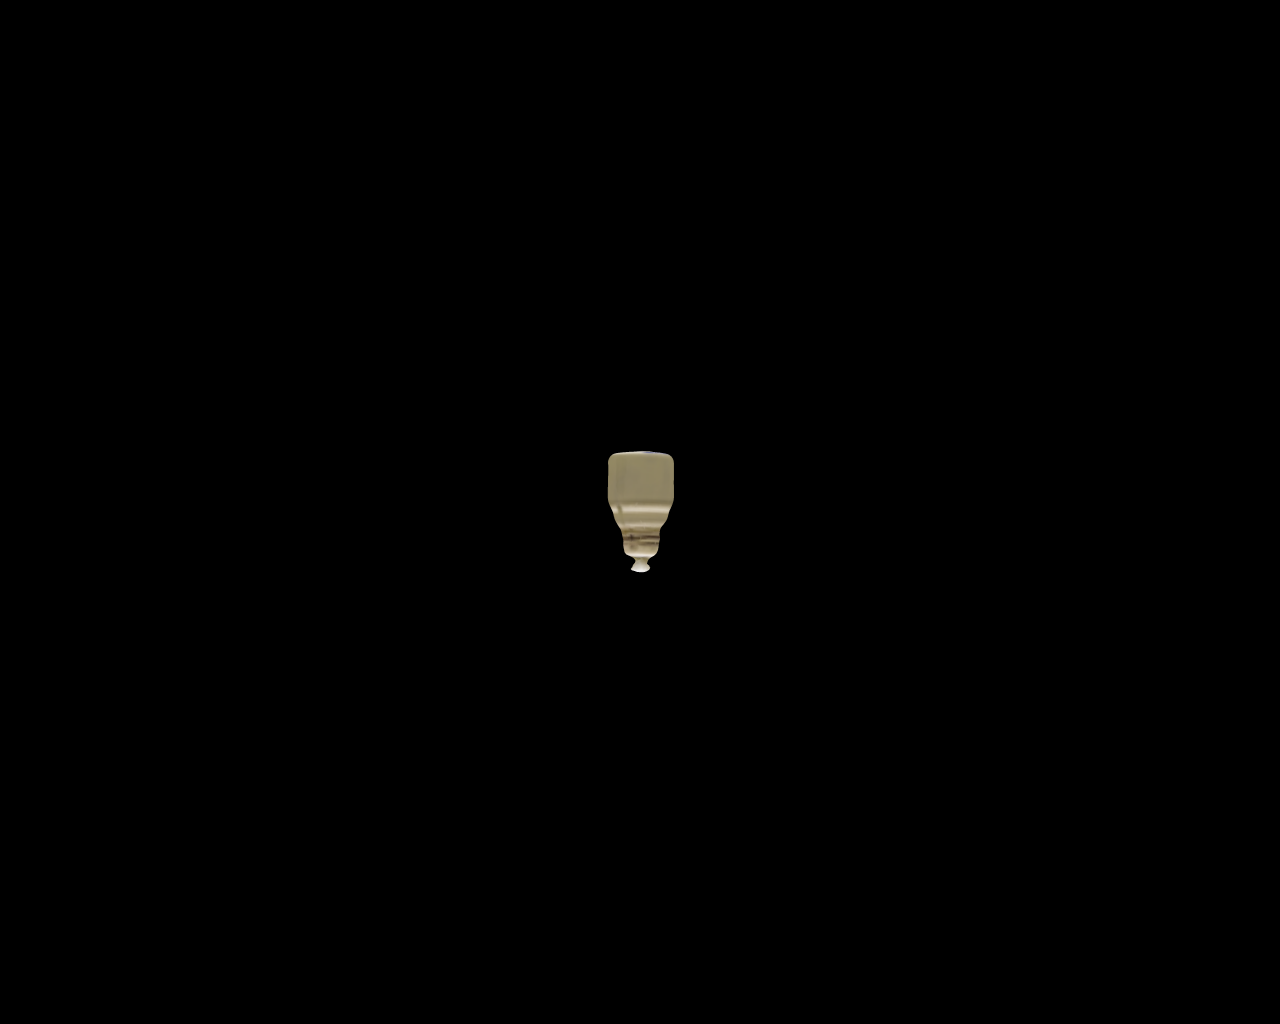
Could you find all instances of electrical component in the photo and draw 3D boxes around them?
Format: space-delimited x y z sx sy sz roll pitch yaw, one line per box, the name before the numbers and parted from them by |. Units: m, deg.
electrical component | 0.001 -0.003 0.650 0.040 0.078 0.040 0 -2 0
